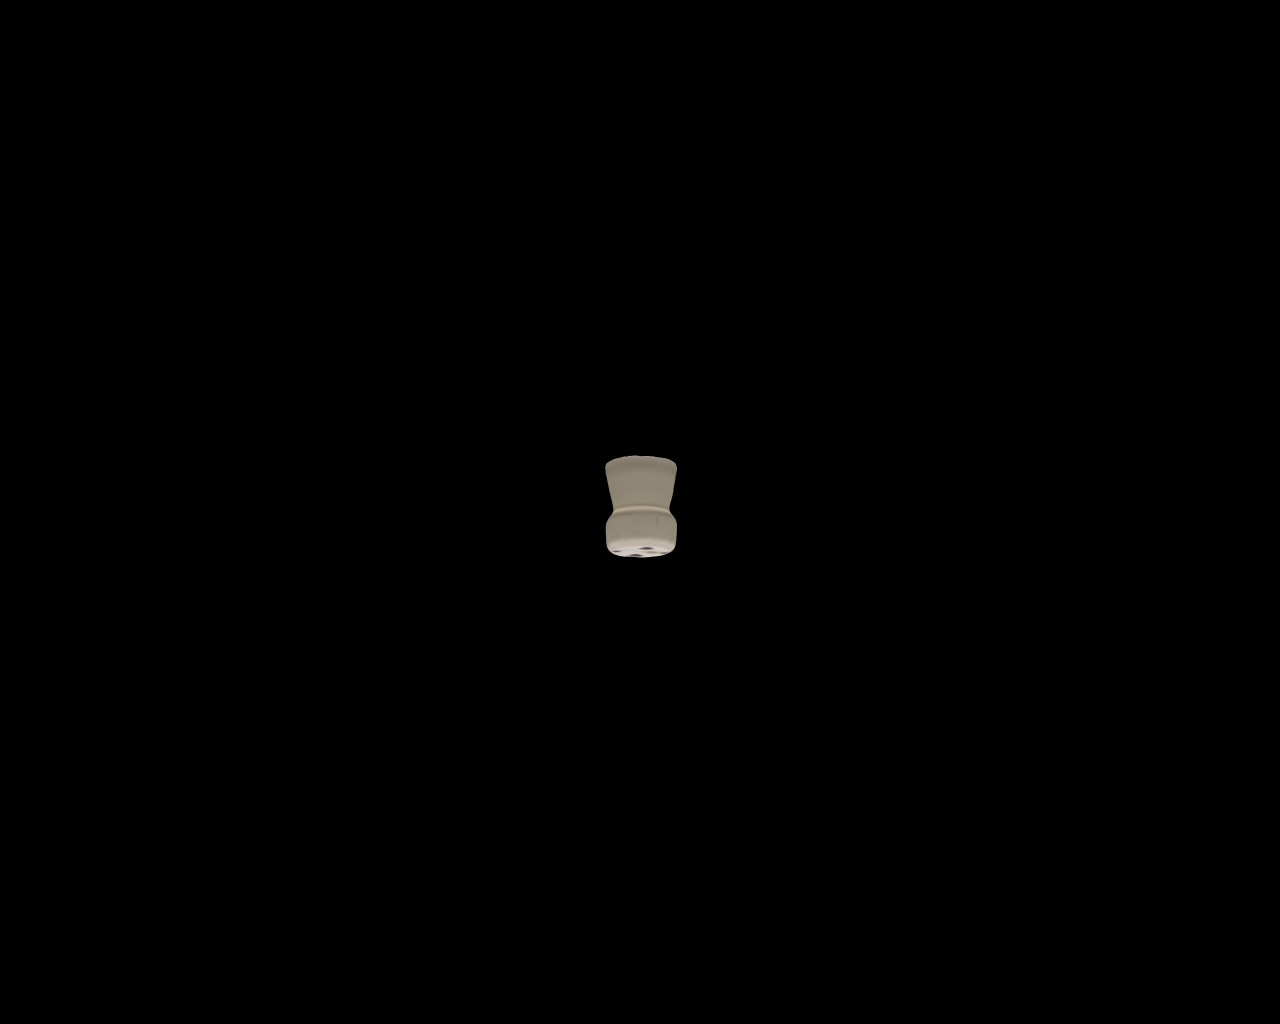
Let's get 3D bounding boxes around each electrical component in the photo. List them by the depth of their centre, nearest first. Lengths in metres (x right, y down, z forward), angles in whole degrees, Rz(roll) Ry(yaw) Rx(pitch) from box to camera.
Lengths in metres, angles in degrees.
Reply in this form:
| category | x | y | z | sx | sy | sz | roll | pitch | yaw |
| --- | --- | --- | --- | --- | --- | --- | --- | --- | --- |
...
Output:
| category | x | y | z | sx | sy | sz | roll | pitch | yaw |
| --- | --- | --- | --- | --- | --- | --- | --- | --- | --- |
| electrical component | 0.001 | -0.003 | 0.650 | 0.045 | 0.055 | 0.045 | 0 | -14 | 0 |
